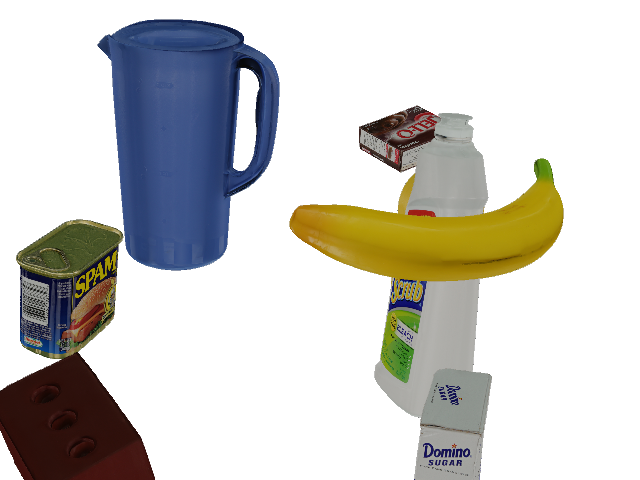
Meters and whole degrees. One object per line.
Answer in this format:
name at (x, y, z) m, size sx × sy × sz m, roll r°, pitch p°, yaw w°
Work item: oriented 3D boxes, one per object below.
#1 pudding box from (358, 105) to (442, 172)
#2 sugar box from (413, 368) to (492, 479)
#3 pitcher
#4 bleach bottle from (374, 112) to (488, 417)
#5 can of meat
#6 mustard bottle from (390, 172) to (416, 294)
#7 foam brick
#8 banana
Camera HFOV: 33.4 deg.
pudding box at (0.122, -0.140, 1.464) m, size 0.113 × 0.039 × 0.090 m, roll -25°, pitch 39°, yaw -30°
sugar box at (0.082, 0.184, 0.721) m, size 0.048 × 0.176 × 0.093 m, roll 6°, pitch 17°, yaw 11°
pitcher at (-0.136, -0.096, 1.085) m, size 0.144 × 0.243 × 0.149 m, roll -11°, pitch 28°, yaw -29°
bleach bottle at (0.098, 0.017, 0.904) m, size 0.068 × 0.251 × 0.103 m, roll -1°, pitch 17°, yaw -18°
can of meat at (-0.213, 0.041, 0.909) m, size 0.057 × 0.084 × 0.102 m, roll 15°, pitch 26°, yaw 14°
mustard bottle at (0.130, -0.022, 1.162) m, size 0.096 × 0.192 × 0.058 m, roll -3°, pitch 19°, yaw -19°
foam brick at (-0.123, 0.106, 0.533) m, size 0.052 × 0.051 × 0.078 m, roll -26°, pitch 42°, yaw -24°
banana at (0.078, -0.005, 0.626) m, size 0.197 × 0.037 × 0.070 m, roll -11°, pitch 44°, yaw -32°
